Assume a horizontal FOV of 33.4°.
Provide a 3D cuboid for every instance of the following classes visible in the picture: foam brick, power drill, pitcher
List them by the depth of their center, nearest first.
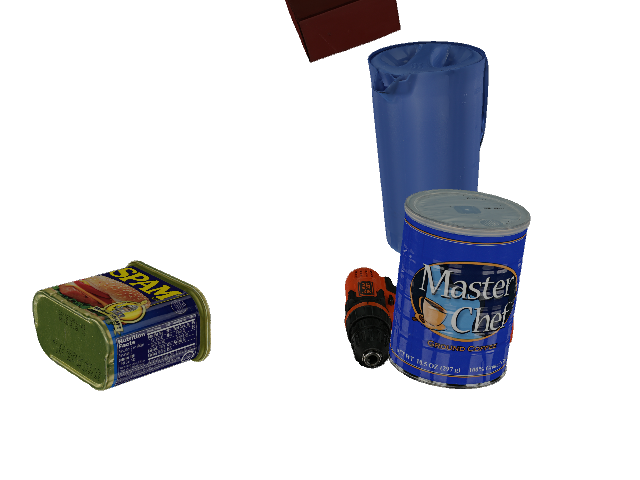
[{"bbox_3d":[0.015,-0.181,0.811,0.078,0.053,0.051,-21,-32,0],"label":"foam brick"},{"bbox_3d":[0.120,0.084,1.213,0.187,0.057,0.184,-1,27,-1],"label":"power drill"},{"bbox_3d":[0.135,-0.110,1.263,0.149,0.243,0.145,-4,25,0],"label":"pitcher"}]

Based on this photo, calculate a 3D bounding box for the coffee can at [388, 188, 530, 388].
[{"bbox_3d":[0.114,0.038,0.894,0.103,0.140,0.103,4,20,-2],"label":"coffee can"}]

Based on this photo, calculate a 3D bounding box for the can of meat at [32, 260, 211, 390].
[{"bbox_3d":[-0.141,0.059,0.750,0.083,0.057,0.102,-16,26,-41],"label":"can of meat"}]
